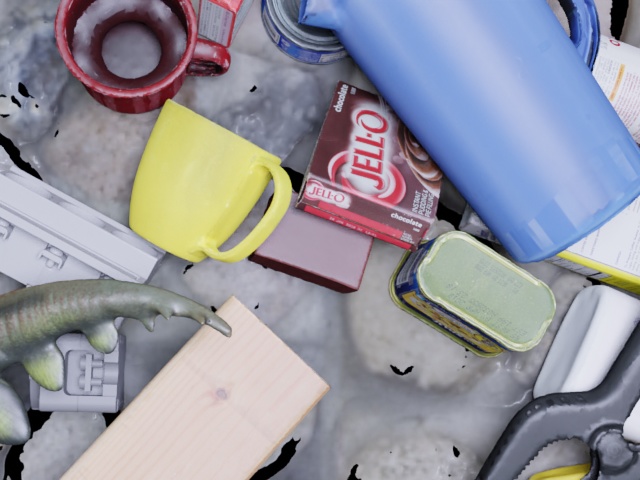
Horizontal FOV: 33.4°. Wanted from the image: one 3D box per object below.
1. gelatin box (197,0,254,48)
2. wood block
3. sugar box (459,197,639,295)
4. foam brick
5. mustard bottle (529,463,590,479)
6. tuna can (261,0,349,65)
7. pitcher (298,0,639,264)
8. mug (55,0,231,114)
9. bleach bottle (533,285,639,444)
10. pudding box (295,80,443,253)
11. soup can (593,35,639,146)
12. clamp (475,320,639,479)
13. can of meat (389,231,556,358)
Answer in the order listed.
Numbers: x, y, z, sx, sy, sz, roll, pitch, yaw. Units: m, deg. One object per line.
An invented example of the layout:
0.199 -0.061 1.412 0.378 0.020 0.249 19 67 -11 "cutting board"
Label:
-0.059 -0.184 0.750 0.030 0.089 0.073 26 82 -4 "gelatin box"
-0.098 0.144 0.711 0.091 0.090 0.206 43 81 0 "wood block"
0.200 -0.022 0.786 0.176 0.048 0.093 20 82 -1 "sugar box"
-0.005 0.001 0.756 0.078 0.051 0.053 20 81 -5 "foam brick"
0.208 0.255 0.750 0.096 0.058 0.191 -8 85 -8 "mustard bottle"
0.000 -0.175 0.784 0.086 0.034 0.086 1 84 -7 "tuna can"
0.115 -0.115 0.708 0.149 0.144 0.243 -36 90 25 "pitcher"
-0.120 -0.133 0.741 0.117 0.081 0.093 7 83 -6 "mug"
0.288 0.127 0.773 0.250 0.068 0.102 26 85 -6 "bleach bottle"
0.039 -0.053 0.746 0.090 0.039 0.113 21 42 -5 "pudding box"
0.226 -0.108 0.786 0.102 0.068 0.068 19 82 -4 "soup can"
0.192 0.124 0.709 0.210 0.036 0.164 -20 92 4 "clamp"
0.106 0.039 0.749 0.102 0.084 0.057 32 81 -3 "can of meat"
